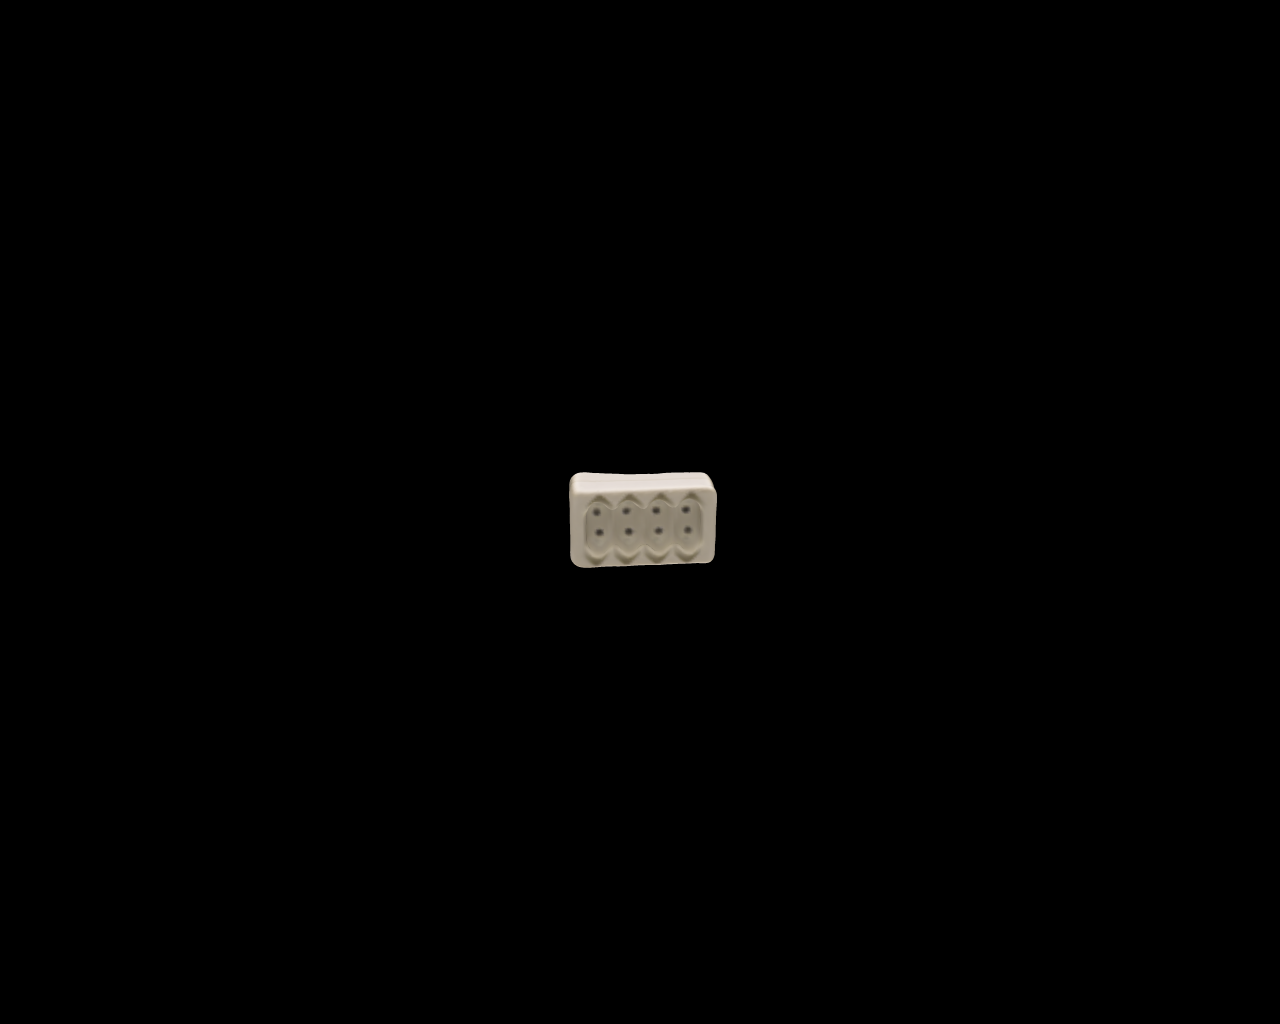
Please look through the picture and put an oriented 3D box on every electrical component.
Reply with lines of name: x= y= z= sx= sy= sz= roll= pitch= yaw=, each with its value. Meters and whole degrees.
electrical component: x=0.001 y=-0.003 z=0.650 sx=0.083 sy=0.047 sz=0.076 roll=-1 pitch=20 yaw=-2
